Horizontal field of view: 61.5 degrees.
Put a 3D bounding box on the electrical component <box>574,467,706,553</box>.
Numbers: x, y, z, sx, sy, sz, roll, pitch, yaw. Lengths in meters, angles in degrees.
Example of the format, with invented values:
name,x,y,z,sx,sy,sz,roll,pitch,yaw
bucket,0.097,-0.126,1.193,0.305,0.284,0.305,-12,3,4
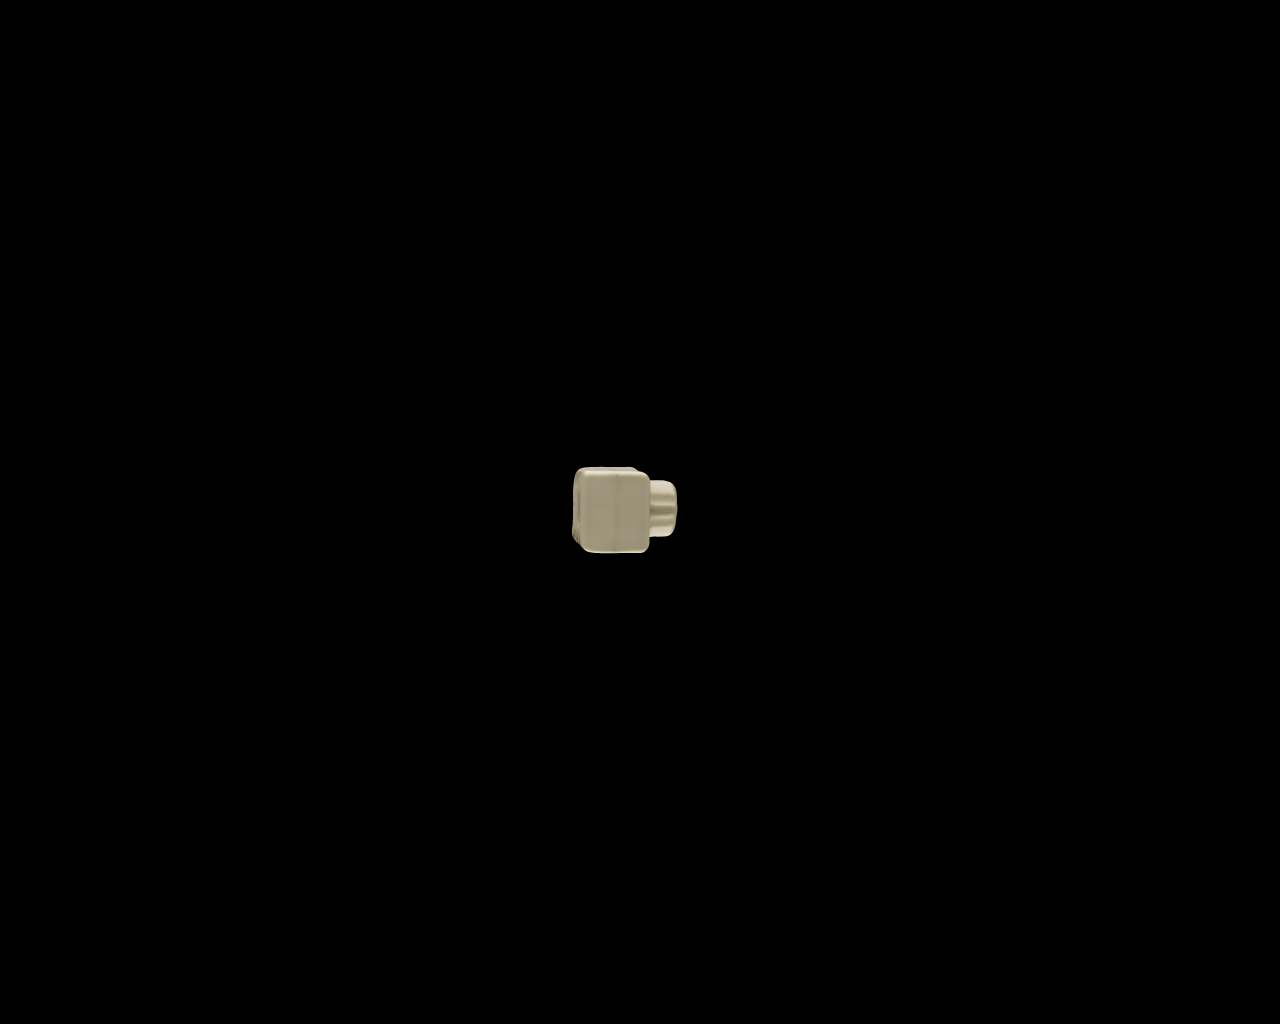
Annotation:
name,x,y,z,sx,sy,sz,roll,pitch,yaw
electrical component,0.001,-0.003,0.650,0.077,0.047,0.066,-1,5,-7
